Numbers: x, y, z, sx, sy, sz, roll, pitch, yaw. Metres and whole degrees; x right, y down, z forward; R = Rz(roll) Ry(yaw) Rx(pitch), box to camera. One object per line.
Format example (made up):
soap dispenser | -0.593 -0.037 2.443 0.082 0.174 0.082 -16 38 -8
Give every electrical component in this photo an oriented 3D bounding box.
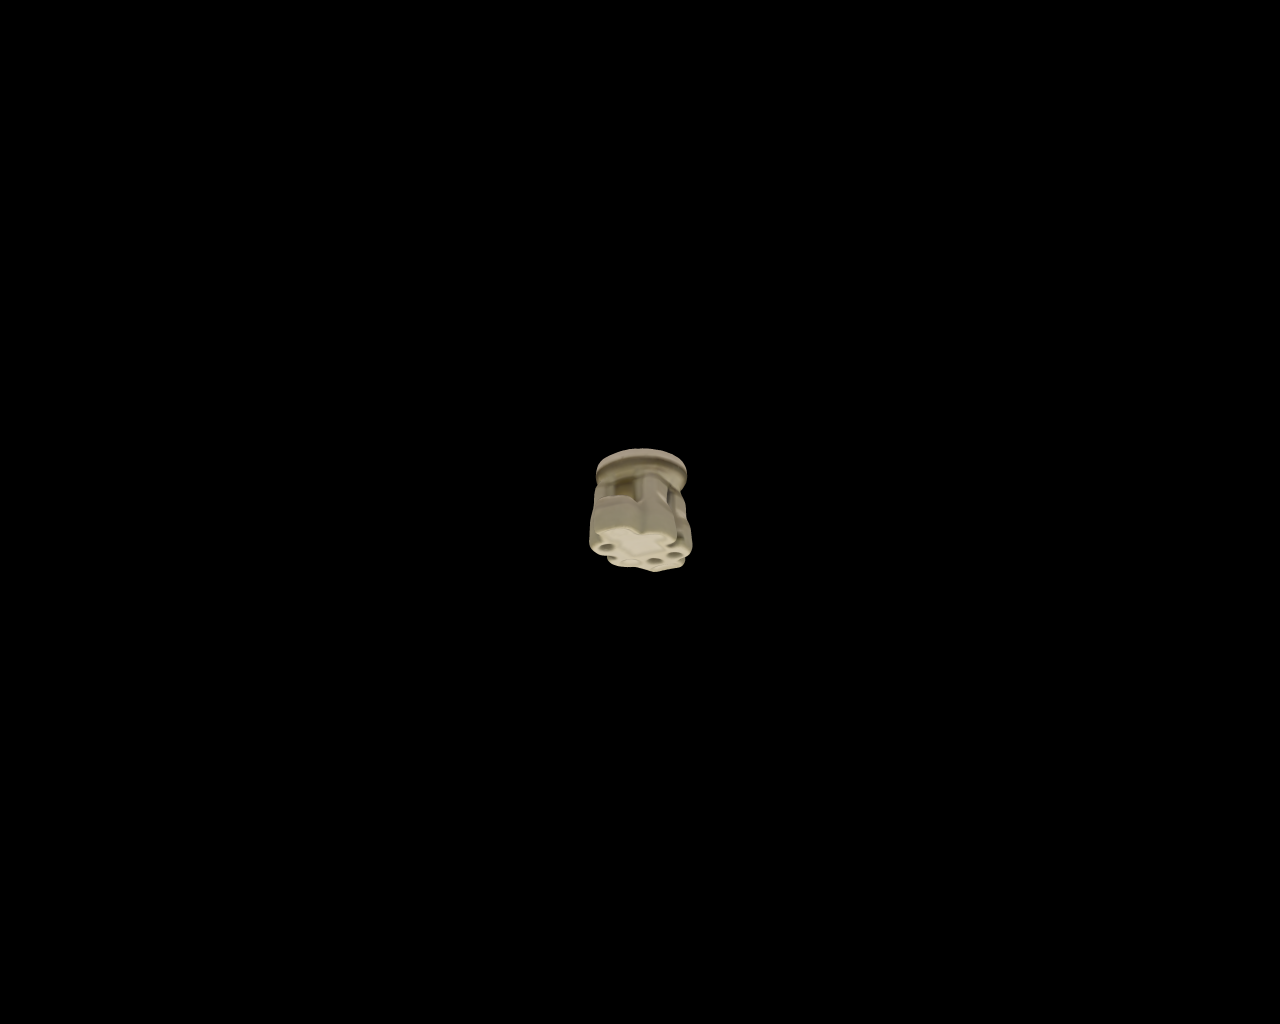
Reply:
electrical component | 0.001 -0.003 0.650 0.058 0.057 0.078 -12 -27 25
